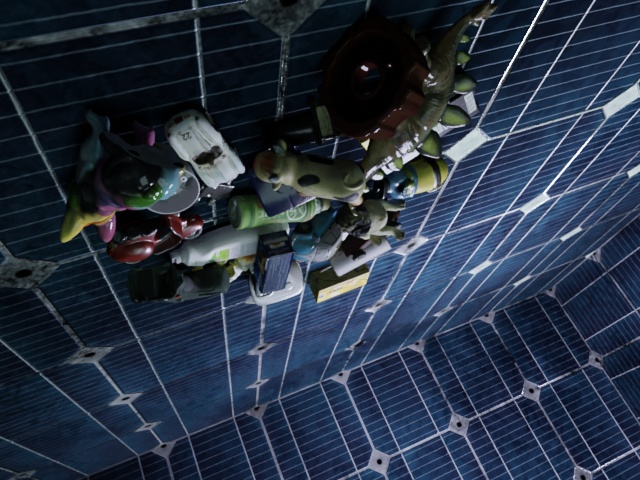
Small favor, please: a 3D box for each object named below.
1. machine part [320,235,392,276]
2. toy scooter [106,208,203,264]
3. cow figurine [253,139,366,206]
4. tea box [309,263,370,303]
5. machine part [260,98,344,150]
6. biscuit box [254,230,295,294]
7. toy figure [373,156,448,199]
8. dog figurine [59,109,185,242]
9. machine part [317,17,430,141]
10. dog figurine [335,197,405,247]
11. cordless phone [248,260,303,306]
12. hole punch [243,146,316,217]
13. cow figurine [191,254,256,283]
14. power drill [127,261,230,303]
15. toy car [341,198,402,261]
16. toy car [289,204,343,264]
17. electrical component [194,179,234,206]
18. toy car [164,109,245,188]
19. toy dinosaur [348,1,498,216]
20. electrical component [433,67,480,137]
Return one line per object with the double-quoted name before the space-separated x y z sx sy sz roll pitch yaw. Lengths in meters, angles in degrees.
"machine part" 0.107 0.029 1.484 0.243 0.079 0.079 -29 155 5
"toy scooter" -0.304 -0.018 0.983 0.184 0.075 0.135 -20 169 -17
"cow figurine" -0.018 -0.111 0.913 0.195 0.085 0.127 11 177 4
"tea box" 0.057 0.116 1.619 0.170 0.068 0.098 -20 156 -16
"machine part" -0.036 -0.192 0.922 0.139 0.084 0.039 -17 -168 2
"biscuit box" -0.105 0.054 1.189 0.063 0.059 0.202 -13 155 -18
"toy figure" 0.214 -0.143 1.238 0.180 0.082 0.089 -12 153 -23
"dog figurine" -0.306 -0.066 0.793 0.108 0.192 0.219 -4 133 -50
"machine part" 0.080 -0.240 0.814 0.179 0.179 0.056 -41 154 30
"dog figurine" 0.085 -0.051 1.252 0.190 0.121 0.172 2 168 -40
"cordless phone" -0.111 0.081 1.377 0.147 0.089 0.184 -16 150 -19
"hole punch" -0.074 -0.116 1.012 0.142 0.092 0.115 -22 152 0
"cow figurine" -0.212 0.071 1.272 0.167 0.068 0.098 -25 161 7
"power drill" -0.322 0.100 1.139 0.232 0.086 0.207 -9 166 9
"toy car" 0.130 -0.024 1.382 0.053 0.089 0.202 -8 152 -48
"toy car" -0.003 -0.004 1.235 0.162 0.103 0.109 -44 169 -37
"electrical component" -0.198 -0.098 1.004 0.063 0.021 0.094 5 142 -48
"toy car" -0.185 -0.144 0.883 0.073 0.056 0.201 -27 155 3
"toy dinosaur" 0.147 -0.210 0.946 0.198 0.105 0.471 15 135 -31
"electrical component" 0.238 -0.260 1.055 0.134 0.058 0.114 -30 153 11
